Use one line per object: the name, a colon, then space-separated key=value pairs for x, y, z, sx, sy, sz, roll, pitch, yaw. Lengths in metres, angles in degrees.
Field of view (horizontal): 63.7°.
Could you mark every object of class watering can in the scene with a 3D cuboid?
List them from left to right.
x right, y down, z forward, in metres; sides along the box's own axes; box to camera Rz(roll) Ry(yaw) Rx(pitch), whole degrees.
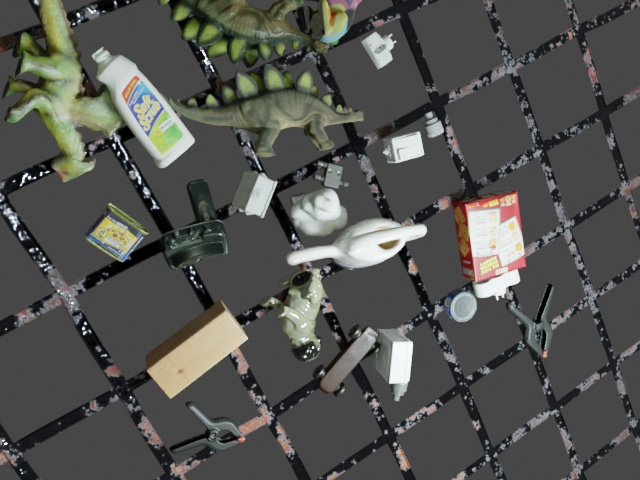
watering can: x=0.072 y=0.015 z=1.187 sx=0.349 sy=0.222 sz=0.105 roll=-12 pitch=83 yaw=-16

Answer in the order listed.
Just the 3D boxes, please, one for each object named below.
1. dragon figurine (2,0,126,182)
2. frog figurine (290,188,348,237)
dragon figurine: x=-0.486 y=-0.318 z=1.041 sx=0.241 sy=0.123 sz=0.409 roll=16 pitch=93 yaw=-37
frog figurine: x=0.004 y=-0.060 z=1.184 sx=0.137 sy=0.160 sz=0.122 roll=18 pitch=93 yaw=-20
